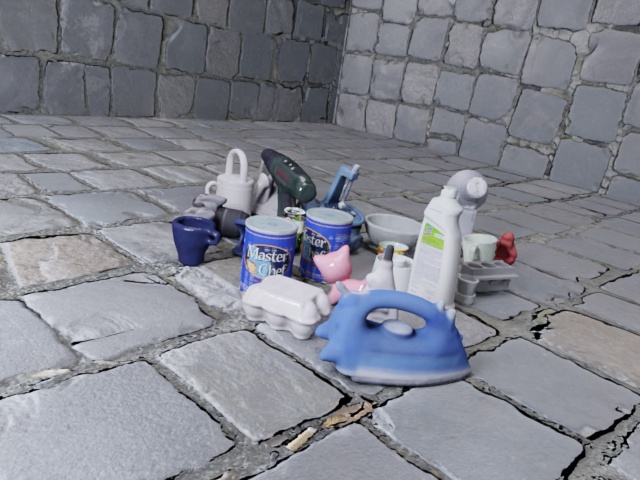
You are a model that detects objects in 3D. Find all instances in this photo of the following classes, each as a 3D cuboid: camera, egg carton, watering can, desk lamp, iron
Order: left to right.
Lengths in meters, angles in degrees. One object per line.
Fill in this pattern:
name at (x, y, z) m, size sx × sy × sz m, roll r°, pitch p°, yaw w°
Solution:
camera at (-0.244, -0.051, 1.376) m, size 0.136 × 0.101 × 0.143 m, roll 10°, pitch 18°, yaw 4°
watering can at (-0.220, -0.148, 1.532) m, size 0.100 × 0.194 × 0.173 m, roll 19°, pitch 21°, yaw 30°
egg carton at (-0.056, 0.115, 1.006) m, size 0.150 × 0.069 × 0.107 m, roll 16°, pitch 19°, yaw 22°
iron at (0.128, 0.140, 0.898) m, size 0.258 × 0.141 × 0.118 m, roll 6°, pitch 18°, yaw -8°
desk lamp at (0.409, -0.083, 1.596) m, size 0.118 × 0.213 × 0.203 m, roll 10°, pitch 18°, yaw 3°

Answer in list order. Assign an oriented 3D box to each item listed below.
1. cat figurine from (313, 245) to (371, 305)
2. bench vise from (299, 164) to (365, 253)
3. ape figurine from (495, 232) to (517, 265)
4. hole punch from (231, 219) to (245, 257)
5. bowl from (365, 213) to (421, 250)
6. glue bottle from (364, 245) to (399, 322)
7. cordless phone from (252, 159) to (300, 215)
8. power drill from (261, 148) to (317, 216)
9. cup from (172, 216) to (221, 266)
cat figurine at (0.048, 0.071, 1.111) m, size 0.127 × 0.118 × 0.067 m, roll 18°, pitch 20°, yaw 27°
bench vise at (0.025, -0.095, 1.443) m, size 0.206 × 0.220 × 0.122 m, roll 15°, pitch 19°, yaw 20°
ape figurine at (0.485, 0.022, 1.509) m, size 0.076 × 0.092 × 0.077 m, roll -8°, pitch 24°, yaw -42°
hole punch at (-0.137, -0.006, 1.304) m, size 0.108 × 0.091 × 0.101 m, roll 18°, pitch 20°, yaw 27°
bowl at (0.192, -0.011, 1.501) m, size 0.167 × 0.075 × 0.167 m, roll 8°, pitch 18°, yaw -2°
glue bottle at (0.106, 0.089, 0.993) m, size 0.078 × 0.173 × 0.037 m, roll 5°, pitch 18°, yaw -10°
cordless phone at (-0.120, -0.147, 1.589) m, size 0.147 × 0.185 × 0.094 m, roll 18°, pitch 20°, yaw 27°
power drill at (-0.095, -0.109, 1.447) m, size 0.076 × 0.208 × 0.228 m, roll -5°, pitch 22°, yaw -36°
cup at (-0.255, 0.009, 1.196) m, size 0.117 × 0.095 × 0.092 m, roll 18°, pitch 20°, yaw 28°
